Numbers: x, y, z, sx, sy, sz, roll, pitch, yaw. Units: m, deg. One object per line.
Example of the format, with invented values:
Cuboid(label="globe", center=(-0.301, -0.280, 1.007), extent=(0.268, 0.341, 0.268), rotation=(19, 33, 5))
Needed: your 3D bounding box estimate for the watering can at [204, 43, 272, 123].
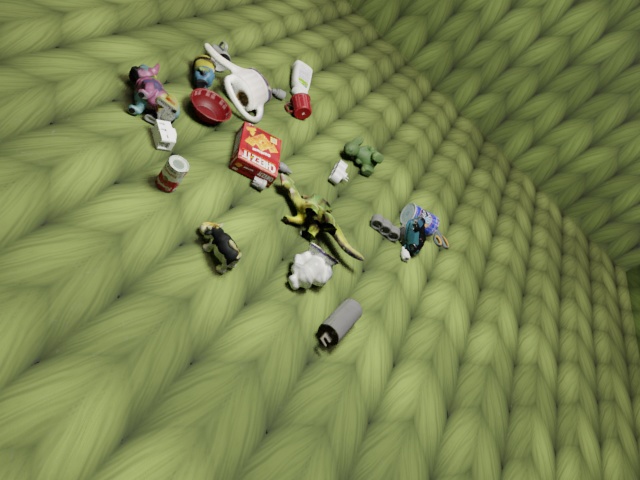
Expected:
Cuboid(label="watering can", center=(-0.311, -0.630, 2.034), extent=(0.344, 0.103, 0.228), rotation=(61, 34, -13))

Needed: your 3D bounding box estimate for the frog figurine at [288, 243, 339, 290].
Cuboid(label="frog figurine", center=(-0.036, 0.104, 1.670), extent=(0.136, 0.122, 0.161), rotation=(44, 72, -16))

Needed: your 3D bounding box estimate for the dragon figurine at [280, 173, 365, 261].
Cuboid(label="dragon figurine", center=(0.006, -0.094, 1.874), extent=(0.408, 0.120, 0.248), rotation=(37, 30, -12))
